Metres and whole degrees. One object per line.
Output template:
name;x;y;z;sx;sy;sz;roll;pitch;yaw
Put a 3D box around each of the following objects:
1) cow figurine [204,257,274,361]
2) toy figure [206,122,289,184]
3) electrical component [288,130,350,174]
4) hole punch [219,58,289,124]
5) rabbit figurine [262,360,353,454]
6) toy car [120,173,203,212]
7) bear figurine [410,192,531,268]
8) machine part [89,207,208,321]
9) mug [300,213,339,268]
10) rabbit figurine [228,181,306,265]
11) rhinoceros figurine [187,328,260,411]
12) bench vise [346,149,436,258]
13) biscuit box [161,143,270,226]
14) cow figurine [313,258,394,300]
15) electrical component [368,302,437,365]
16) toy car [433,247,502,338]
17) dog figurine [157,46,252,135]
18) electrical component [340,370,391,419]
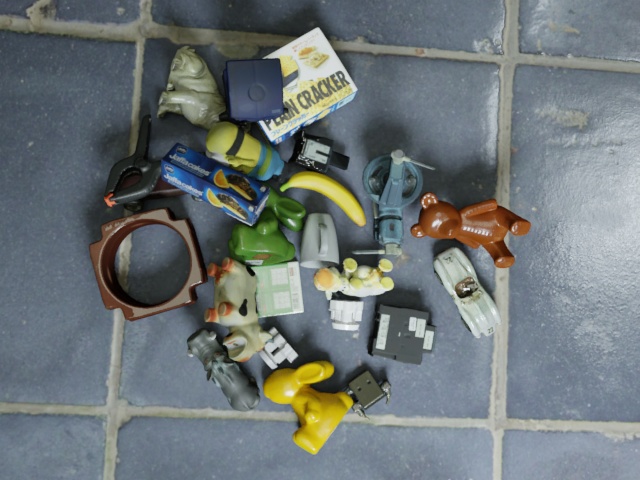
cow figurine;-0.156;0.141;1.051;0.127;0.085;0.195;22;53;-41
toy figure;-0.145;-0.171;1.074;0.180;0.082;0.089;15;75;-37
electrical component;0.000;-0.179;1.130;0.119;0.048;0.074;12;87;-24
hole punch;-0.128;-0.291;1.040;0.142;0.092;0.115;-9;91;-17
rabbit figurine;-0.032;0.313;1.068;0.173;0.122;0.162;32;91;18
toy car;-0.313;-0.113;1.105;0.202;0.053;0.089;-9;66;-6
bear figurine;0.292;-0.026;1.072;0.196;0.132;0.120;4;122;-20
machine part;-0.339;0.048;1.076;0.201;0.087;0.201;-16;87;-4
mug;-0.002;-0.003;1.097;0.081;0.109;0.107;-1;74;-3
rabbit figurine;-0.109;-0.044;1.087;0.159;0.121;0.170;-2;71;-7
rhinoceros figurine;-0.193;0.258;1.060;0.073;0.112;0.190;-35;97;-3
bench vise;0.140;-0.088;1.052;0.129;0.240;0.223;12;70;6
biscuit box;-0.200;-0.107;1.016;0.203;0.059;0.063;26;52;2
cow figurine;0.059;0.082;1.089;0.167;0.098;0.068;1;69;-18
electrical component;0.174;0.196;1.116;0.134;0.058;0.114;12;87;-3
toy car;0.310;0.111;1.132;0.073;0.056;0.201;-30;88;-6
dog figurine;-0.222;-0.296;1.112;0.190;0.121;0.172;17;89;-17
electrical component;0.099;0.319;1.111;0.102;0.045;0.078;-39;61;-8
